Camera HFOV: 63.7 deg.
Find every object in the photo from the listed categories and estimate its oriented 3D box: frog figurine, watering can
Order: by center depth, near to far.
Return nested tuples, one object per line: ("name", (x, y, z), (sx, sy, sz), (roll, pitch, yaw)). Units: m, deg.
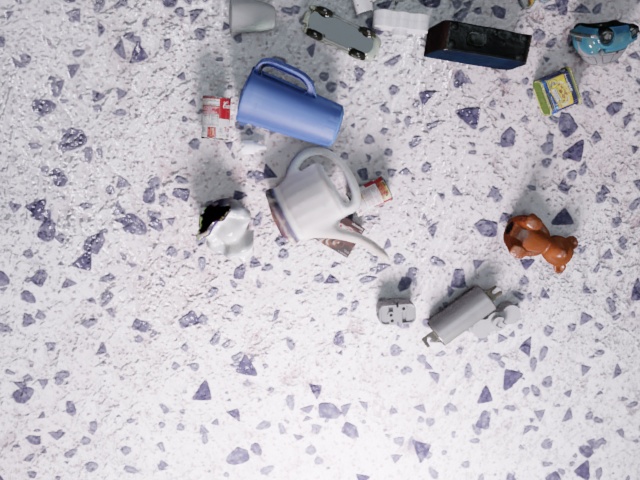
("watering can", (0.004, -0.062, 1.237), (0.224, 0.103, 0.352), (-29, 71, 6))
("frog figurine", (-0.219, -0.024, 1.277), (0.138, 0.124, 0.157), (-54, 135, -4))
